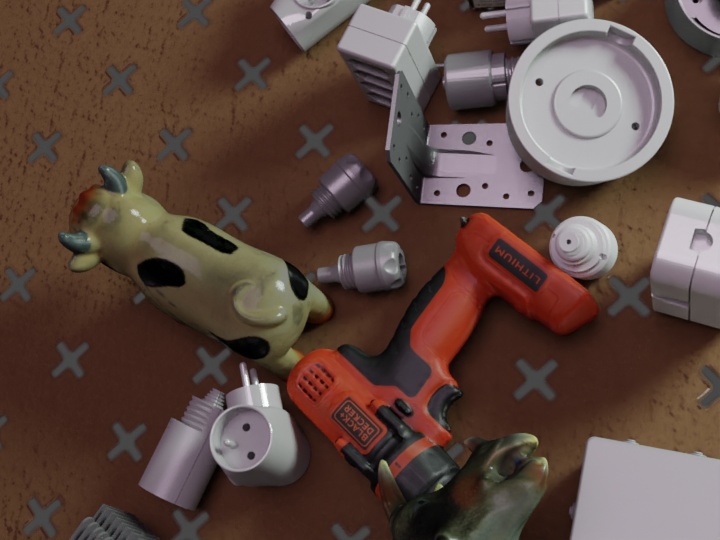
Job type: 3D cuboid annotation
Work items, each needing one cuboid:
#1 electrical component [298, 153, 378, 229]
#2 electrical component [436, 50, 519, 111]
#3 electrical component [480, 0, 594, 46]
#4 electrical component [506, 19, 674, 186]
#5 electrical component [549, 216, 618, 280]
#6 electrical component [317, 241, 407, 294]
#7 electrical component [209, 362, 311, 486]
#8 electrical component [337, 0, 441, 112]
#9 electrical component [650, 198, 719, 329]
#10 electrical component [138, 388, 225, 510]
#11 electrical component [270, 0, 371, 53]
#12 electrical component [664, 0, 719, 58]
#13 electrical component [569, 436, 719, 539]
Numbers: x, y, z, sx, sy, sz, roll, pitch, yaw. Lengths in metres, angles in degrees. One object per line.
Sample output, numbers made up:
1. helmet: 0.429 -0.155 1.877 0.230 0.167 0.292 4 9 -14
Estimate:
1. electrical component: -0.019 -0.054 0.780 0.061 0.035 0.035 -41 66 3
2. electrical component: 0.095 -0.137 0.769 0.078 0.040 0.040 -4 72 15
3. electrical component: 0.124 -0.179 0.760 0.077 0.065 0.047 -4 72 16
4. electrical component: 0.150 -0.108 0.727 0.108 0.060 0.108 0 85 0
5. electrical component: 0.143 -0.015 0.698 0.040 0.078 0.040 -1 86 21
6. electrical component: 0.000 0.000 0.757 0.061 0.035 0.035 -9 70 17
7. electrical component: -0.069 0.101 0.721 0.044 0.077 0.079 -17 69 11
8. electrical component: 0.031 -0.165 0.774 0.047 0.083 0.075 24 81 22
9. electrical component: 0.215 -0.001 0.659 0.059 0.095 0.053 16 78 21
10. electrical component: -0.116 0.120 0.747 0.043 0.043 0.081 22 80 22
11. electrical component: -0.036 -0.221 0.833 0.077 0.044 0.079 -38 66 2
12. electrical component: 0.261 -0.195 0.738 0.099 0.064 0.099 -1 87 14
13. electrical component: 0.175 0.154 0.646 0.100 0.048 0.099 8 75 19
